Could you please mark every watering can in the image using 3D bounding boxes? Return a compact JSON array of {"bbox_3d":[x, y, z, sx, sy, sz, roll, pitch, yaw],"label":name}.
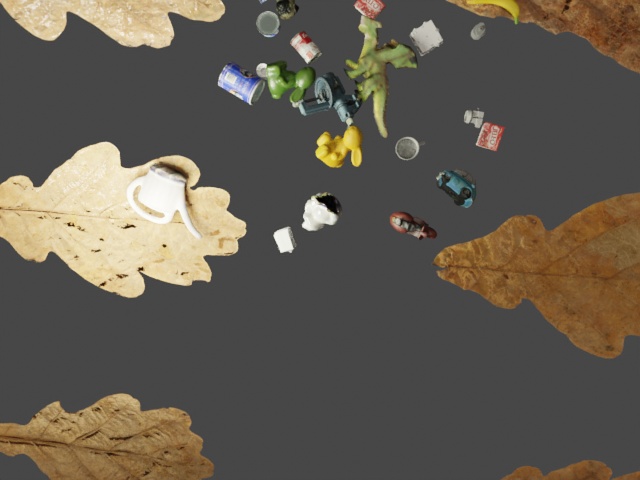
[{"bbox_3d":[-0.577,-0.159,1.990,0.348,0.104,0.223,25,99,4],"label":"watering can"}]

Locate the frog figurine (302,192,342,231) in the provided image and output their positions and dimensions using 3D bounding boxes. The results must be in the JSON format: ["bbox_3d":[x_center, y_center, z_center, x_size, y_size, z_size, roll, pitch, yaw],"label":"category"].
[{"bbox_3d":[0.006,-0.098,1.943,0.137,0.126,0.156,22,137,-5],"label":"frog figurine"}]

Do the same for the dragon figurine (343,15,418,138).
[{"bbox_3d":[0.228,-0.593,1.814,0.241,0.123,0.409,-29,93,16],"label":"dragon figurine"}]
